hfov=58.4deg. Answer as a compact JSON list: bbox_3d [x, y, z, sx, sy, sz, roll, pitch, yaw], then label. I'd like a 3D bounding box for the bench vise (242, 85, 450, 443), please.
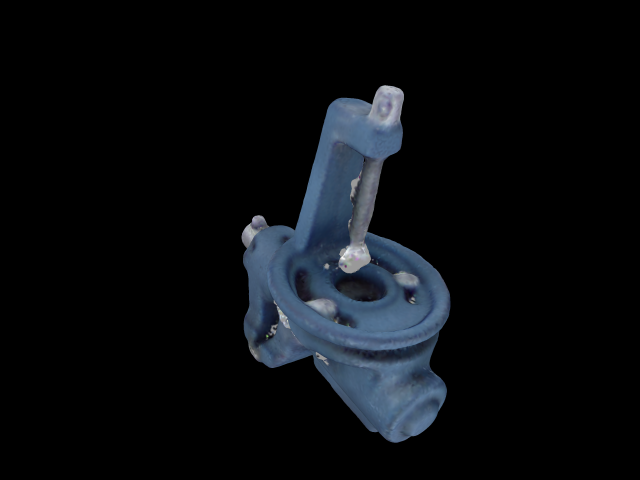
[{"bbox_3d":[-0.004,0.005,0.391,0.206,0.220,0.122,14,24,34],"label":"bench vise"}]
